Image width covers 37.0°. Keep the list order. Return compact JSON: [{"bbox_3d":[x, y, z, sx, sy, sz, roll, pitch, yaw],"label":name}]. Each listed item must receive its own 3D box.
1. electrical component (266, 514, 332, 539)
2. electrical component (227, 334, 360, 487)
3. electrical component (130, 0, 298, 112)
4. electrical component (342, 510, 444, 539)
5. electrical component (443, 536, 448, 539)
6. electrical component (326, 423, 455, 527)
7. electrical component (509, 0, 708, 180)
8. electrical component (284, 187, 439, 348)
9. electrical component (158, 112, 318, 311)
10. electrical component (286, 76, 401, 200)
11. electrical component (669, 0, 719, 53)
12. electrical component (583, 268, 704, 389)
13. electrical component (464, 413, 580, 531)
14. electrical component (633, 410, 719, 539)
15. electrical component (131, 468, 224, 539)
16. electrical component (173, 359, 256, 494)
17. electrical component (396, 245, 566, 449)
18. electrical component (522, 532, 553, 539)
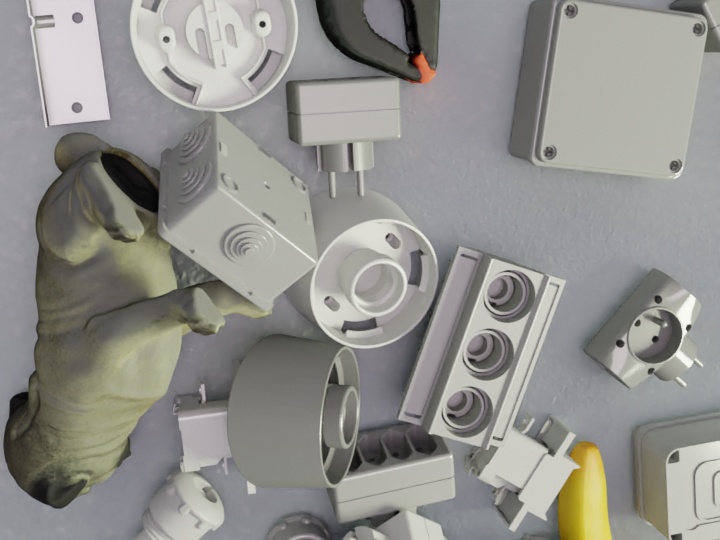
[{"bbox_3d":[-0.038,0.199,0.734,0.048,0.062,0.048,-2,102,-11],"label":"electrical component"},{"bbox_3d":[-0.037,0.091,0.688,0.064,0.099,0.099,3,102,15],"label":"electrical component"},{"bbox_3d":[-0.089,-0.146,0.652,0.099,0.064,0.099,-2,102,-12],"label":"electrical component"},{"bbox_3d":[0.011,0.193,0.712,0.066,0.047,0.077,-37,133,24],"label":"electrical component"},{"bbox_3d":[0.053,0.222,0.763,0.066,0.048,0.055,-28,119,31],"label":"electrical component"},{"bbox_3d":[0.020,0.154,0.746,0.083,0.047,0.075,-11,117,-10],"label":"electrical component"},{"bbox_3d":[0.164,-0.120,0.715,0.109,0.056,0.108,5,100,-13],"label":"electrical component"},{"bbox_3d":[0.000,0.000,0.714,0.099,0.064,0.099,-8,113,-20],"label":"electrical component"},{"bbox_3d":[-0.072,-0.037,0.650,0.048,0.099,0.100,-38,124,21],"label":"electrical component"},{"bbox_3d":[-0.010,-0.084,0.690,0.066,0.047,0.076,-5,102,-11],"label":"electrical component"},{"bbox_3d":[0.244,-0.195,0.722,0.066,0.047,0.076,-33,106,-4],"label":"electrical component"},{"bbox_3d":[0.213,0.053,0.767,0.079,0.044,0.077,40,91,-16],"label":"electrical component"},{"bbox_3d":[0.113,0.137,0.765,0.064,0.042,0.081,30,93,-12],"label":"electrical component"},{"bbox_3d":[0.263,0.148,0.790,0.113,0.057,0.078,-8,103,-10],"label":"electrical component"},{"bbox_3d":[-0.125,0.167,0.719,0.062,0.048,0.048,-43,106,6],"label":"electrical component"},{"bbox_3d":[-0.090,0.105,0.715,0.064,0.042,0.081,-7,102,-7],"label":"electrical component"},{"bbox_3d":[0.078,0.050,0.728,0.079,0.063,0.121,17,97,-15],"label":"electrical component"},{"bbox_3d":[0.135,0.234,0.765,0.062,0.096,0.061,-30,109,-39],"label":"electrical component"}]
